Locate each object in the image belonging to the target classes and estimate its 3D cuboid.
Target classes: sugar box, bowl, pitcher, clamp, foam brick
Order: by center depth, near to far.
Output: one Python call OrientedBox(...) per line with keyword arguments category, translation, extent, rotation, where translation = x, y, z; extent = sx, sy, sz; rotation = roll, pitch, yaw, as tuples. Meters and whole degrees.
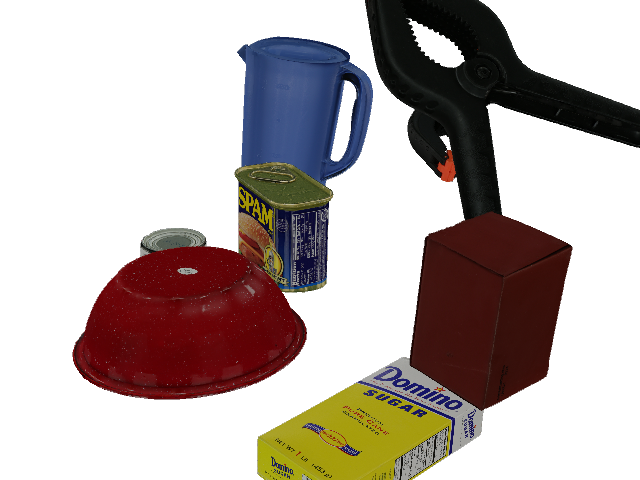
OrientedBox(category="foam brick", translation=(0.082, 0.033, 0.527), extent=(0.052, 0.078, 0.051), rotation=(-19, 36, -37))
OrientedBox(category="clamp", translation=(0.095, -0.089, 0.678), extent=(0.164, 0.210, 0.036), rotation=(-43, -9, -26))
OrientedBox(category="bowl", translation=(-0.091, 0.046, 0.730), extent=(0.162, 0.055, 0.162), rotation=(-2, 22, 1))
OrientedBox(category="sugar box", translation=(0.044, 0.159, 0.872), extent=(0.175, 0.048, 0.093), rotation=(-26, 38, -38))
OrientedBox(category="clamp", translation=(0.118, -0.131, 1.087), extent=(0.120, 0.039, 0.171), rotation=(8, 45, 7))
OrientedBox(category="pitcher", translation=(-0.032, -0.133, 1.380), extent=(0.144, 0.243, 0.149), rotation=(-3, 25, -22))

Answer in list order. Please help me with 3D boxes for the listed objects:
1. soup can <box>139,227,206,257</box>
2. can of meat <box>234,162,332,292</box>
OrientedBox(category="soup can", translation=(-0.149, 0.046, 1.097), extent=(0.068, 0.102, 0.068), rotation=(0, 22, 0))
OrientedBox(category="can of meat", translation=(-0.033, -0.011, 0.917), extent=(0.057, 0.084, 0.102), rotation=(-11, 26, -26))
